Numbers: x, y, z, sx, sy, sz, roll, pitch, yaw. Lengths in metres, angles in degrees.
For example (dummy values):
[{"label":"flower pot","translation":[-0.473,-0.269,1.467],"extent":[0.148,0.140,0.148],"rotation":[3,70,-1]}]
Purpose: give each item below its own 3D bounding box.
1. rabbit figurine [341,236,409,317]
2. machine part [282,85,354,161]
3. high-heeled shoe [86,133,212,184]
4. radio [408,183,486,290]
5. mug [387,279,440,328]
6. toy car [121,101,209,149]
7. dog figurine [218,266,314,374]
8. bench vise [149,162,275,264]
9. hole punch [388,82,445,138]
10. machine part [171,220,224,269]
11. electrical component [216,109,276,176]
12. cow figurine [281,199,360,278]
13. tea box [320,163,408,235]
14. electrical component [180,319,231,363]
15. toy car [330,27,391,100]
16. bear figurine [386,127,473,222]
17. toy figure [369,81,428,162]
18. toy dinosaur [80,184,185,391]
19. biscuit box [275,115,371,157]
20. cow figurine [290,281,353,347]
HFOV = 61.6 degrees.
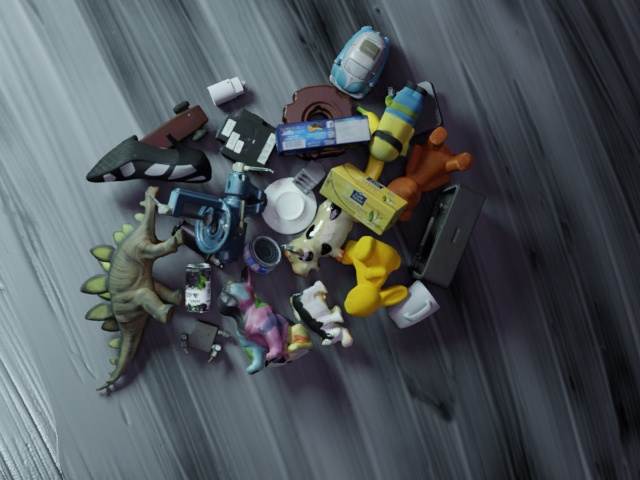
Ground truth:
[{"label":"rabbit figurine","translation":[0.111,0.096,1.210],"extent":[0.162,0.122,0.173],"rotation":[30,66,-28]},{"label":"machine part","translation":[0.000,-0.266,1.219],"extent":[0.179,0.056,0.179],"rotation":[0,90,-7]},{"label":"high-heeled shoe","translation":[-0.360,-0.143,1.149],"extent":[0.249,0.086,0.145],"rotation":[-19,137,16]},{"label":"radio","translation":[0.283,-0.009,1.220],"extent":[0.073,0.131,0.229],"rotation":[24,89,-6]},{"label":"mug","translation":[0.213,0.158,1.233],"extent":[0.107,0.110,0.080],"rotation":[-38,108,7]},{"label":"toy car","translation":[-0.338,-0.224,1.181],"extent":[0.202,0.053,0.089],"rotation":[-35,100,-1]},{"label":"dog figurine","translation":[-0.128,0.169,1.188],"extent":[0.191,0.108,0.219],"rotation":[-5,65,-46]},{"label":"bench vise","translation":[-0.220,-0.066,1.116],"extent":[0.240,0.129,0.223],"rotation":[11,99,-47]},{"label":"hole punch","translation":[0.223,-0.295,1.240],"extent":[0.116,0.092,0.142],"rotation":[-14,96,24]},{"label":"machine part","translation":[-0.264,0.003,1.203],"extent":[0.139,0.039,0.084],"rotation":[28,96,-8]},{"label":"electrical component","translation":[-0.162,-0.223,1.200],"extent":[0.134,0.058,0.115],"rotation":[29,86,-6]},{"label":"cow figurine","translation":[-0.002,-0.004,1.211],"extent":[0.127,0.085,0.195],"rotation":[29,90,-13]},{"label":"tea box","translation":[0.097,-0.093,1.182],"extent":[0.170,0.098,0.068],"rotation":[34,119,12]},{"label":"electrical component","translation":[-0.261,0.224,1.203],"extent":[0.102,0.045,0.078],"rotation":[26,90,-7]},{"label":"toy car","translation":[0.100,-0.405,1.206],"extent":[0.109,0.103,0.161],"rotation":[33,89,-7]},{"label":"bear figurine","translation":[0.226,-0.142,1.215],"extent":[0.196,0.132,0.120],"rotation":[-45,95,-10]},{"label":"toy figure","translation":[0.167,-0.258,1.173],"extent":[0.082,0.089,0.180],"rotation":[37,107,29]},{"label":"toy dinosaur","translation":[-0.401,0.112,1.157],"extent":[0.199,0.105,0.470],"rotation":[8,96,3]},{"label":"biscuit box","translation":[0.005,-0.224,1.160],"extent":[0.203,0.063,0.059],"rotation":[-8,91,-8]},{"label":"cow figurine","translation":[0.004,0.182,1.222],"extent":[0.098,0.068,0.167],"rotation":[-30,91,0]}]
